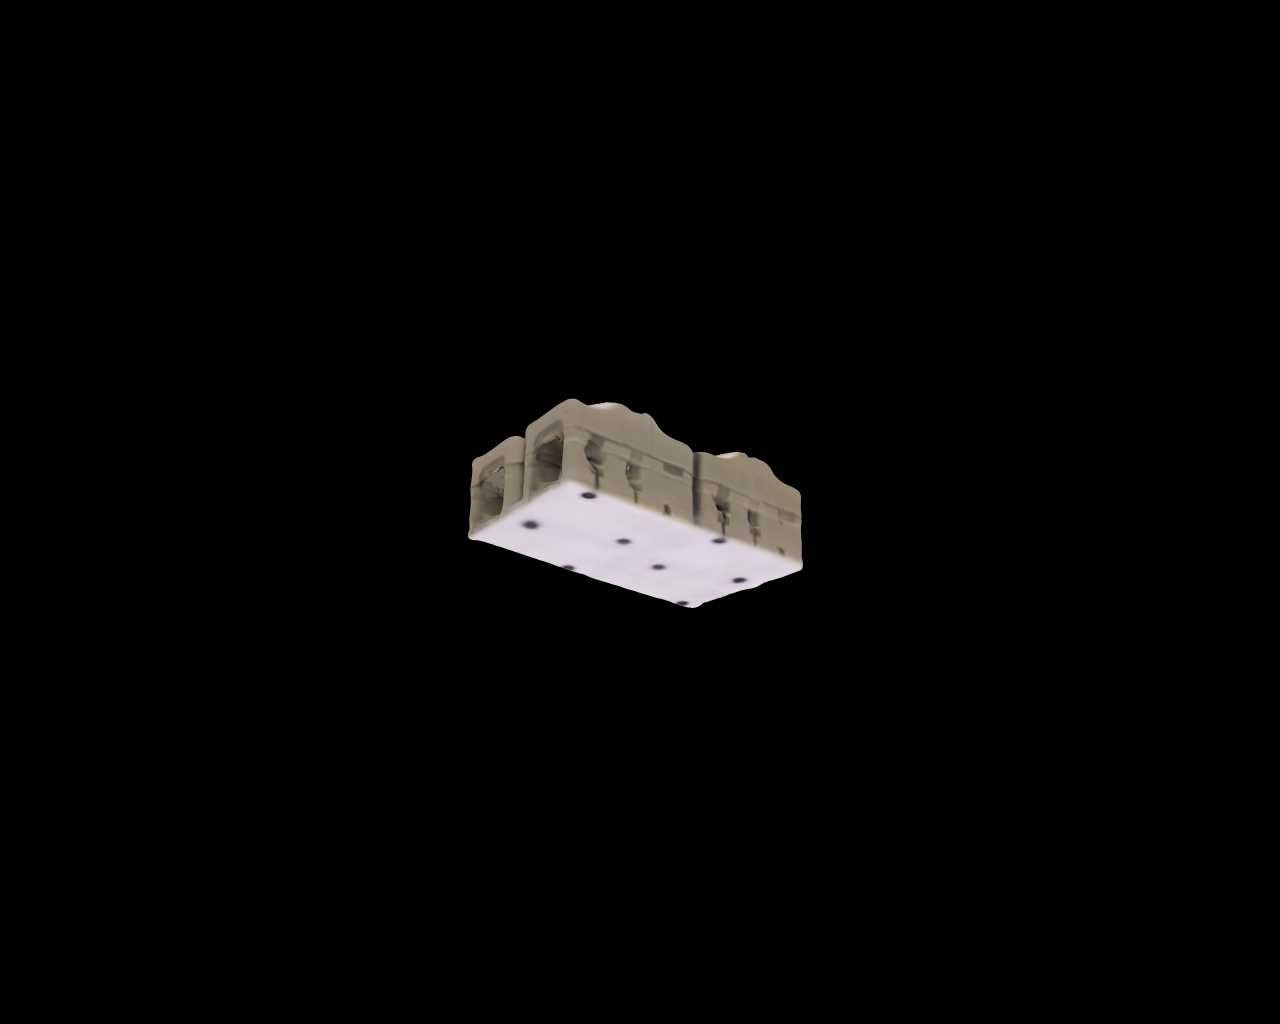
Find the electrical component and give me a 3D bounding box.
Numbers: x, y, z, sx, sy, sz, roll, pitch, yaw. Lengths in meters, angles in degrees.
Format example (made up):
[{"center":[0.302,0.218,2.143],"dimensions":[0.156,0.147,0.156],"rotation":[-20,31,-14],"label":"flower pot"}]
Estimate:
[{"center":[0.001,-0.003,0.650],"dimensions":[0.186,0.060,0.105],"rotation":[20,-31,-36],"label":"electrical component"}]
